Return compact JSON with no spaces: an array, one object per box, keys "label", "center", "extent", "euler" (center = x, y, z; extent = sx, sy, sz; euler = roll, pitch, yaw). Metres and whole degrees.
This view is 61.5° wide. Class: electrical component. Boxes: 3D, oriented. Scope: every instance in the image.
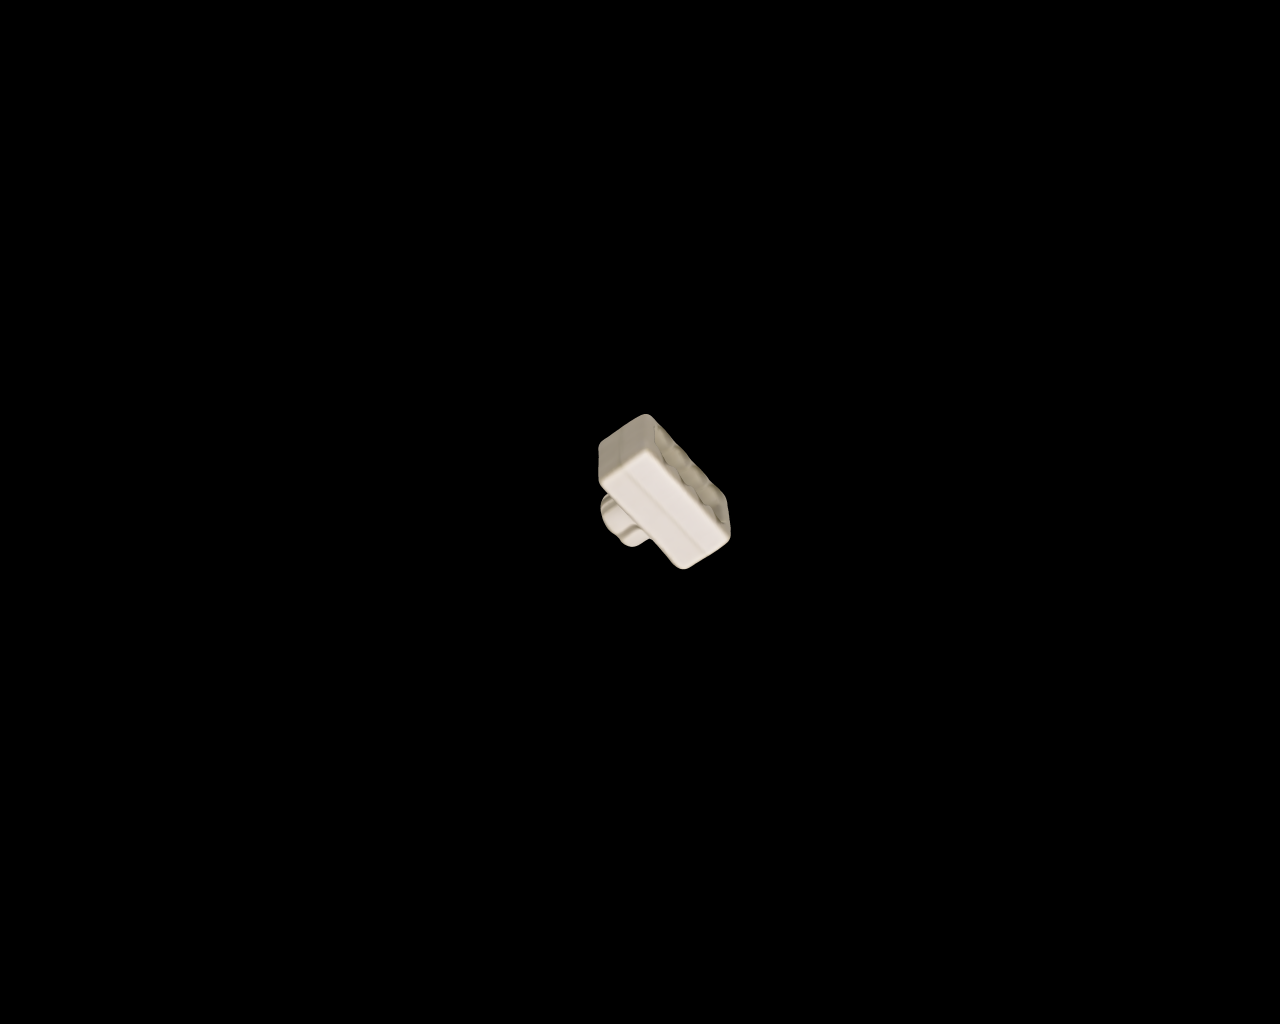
[{"label":"electrical component","center":[0.001,-0.003,0.650],"extent":[0.075,0.083,0.047],"euler":[-33,28,20]}]
